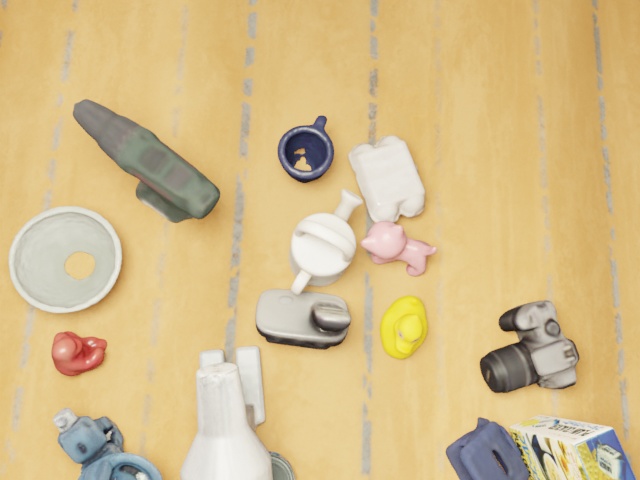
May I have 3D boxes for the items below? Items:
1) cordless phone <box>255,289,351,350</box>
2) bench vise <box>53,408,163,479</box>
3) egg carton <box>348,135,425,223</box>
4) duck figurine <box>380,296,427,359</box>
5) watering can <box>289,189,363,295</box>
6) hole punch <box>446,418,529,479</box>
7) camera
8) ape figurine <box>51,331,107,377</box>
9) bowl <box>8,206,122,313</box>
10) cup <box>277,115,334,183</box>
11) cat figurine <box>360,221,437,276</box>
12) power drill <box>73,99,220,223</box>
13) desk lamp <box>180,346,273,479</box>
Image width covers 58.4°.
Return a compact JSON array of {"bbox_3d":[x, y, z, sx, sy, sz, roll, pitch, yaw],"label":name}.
[{"bbox_3d":[-0.024,0.112,0.858,0.147,0.185,0.094,4,77,-4],"label":"cordless phone"},{"bbox_3d":[-0.304,0.328,0.768,0.207,0.219,0.121,33,77,3],"label":"bench vise"},{"bbox_3d":[0.116,-0.103,0.978,0.107,0.069,0.150,-19,80,-9],"label":"egg carton"},{"bbox_3d":[0.141,0.138,0.919,0.077,0.086,0.104,19,77,-1],"label":"duck figurine"},{"bbox_3d":[0.006,0.002,0.881,0.101,0.194,0.173,9,77,-3],"label":"watering can"},{"bbox_3d":[0.264,0.342,0.883,0.101,0.091,0.108,-31,82,-11],"label":"hole punch"},{"bbox_3d":[0.328,0.181,0.919,0.137,0.100,0.143,-17,80,-8],"label":"camera"},{"bbox_3d":[-0.372,0.168,0.862,0.076,0.092,0.078,-44,84,-12],"label":"ape figurine"},{"bbox_3d":[-0.387,0.035,0.898,0.167,0.074,0.167,1,78,-5],"label":"bowl"},{"bbox_3d":[-0.021,-0.145,0.961,0.091,0.095,0.118,24,77,0],"label":"cup"},{"bbox_3d":[0.128,0.007,0.930,0.128,0.117,0.067,15,77,-2],"label":"cat figurine"},{"bbox_3d":[-0.253,-0.103,0.872,0.229,0.208,0.076,33,77,3],"label":"power drill"},{"bbox_3d":[-0.132,0.252,0.804,0.118,0.213,0.203,-5,78,-6],"label":"desk lamp"}]
